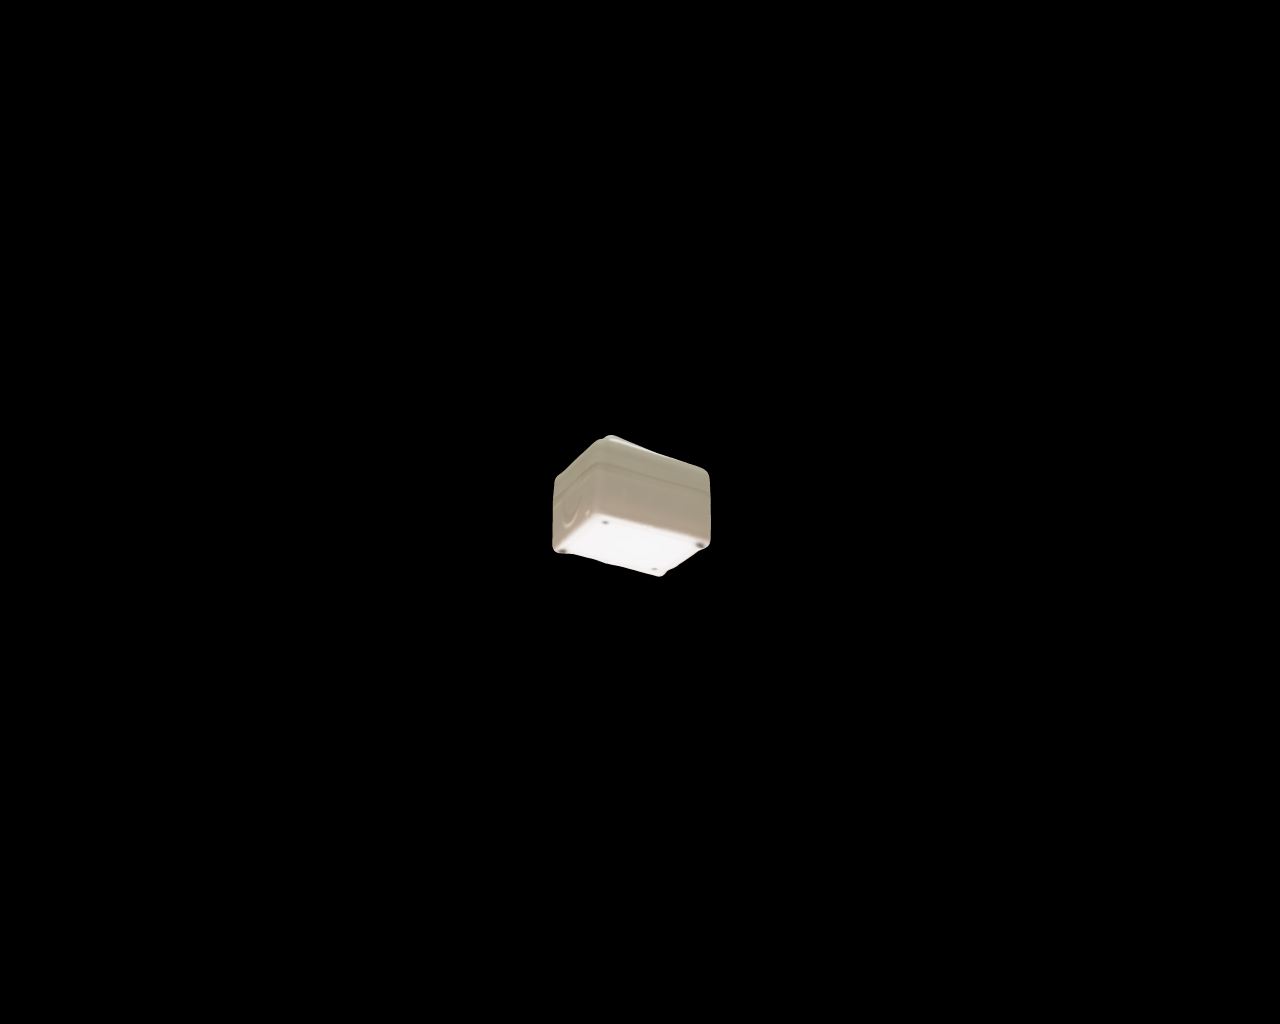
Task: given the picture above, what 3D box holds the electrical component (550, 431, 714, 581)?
[{"bbox_3d":[0.001,-0.003,0.650,0.096,0.061,0.061,15,-32,-27],"label":"electrical component"}]
